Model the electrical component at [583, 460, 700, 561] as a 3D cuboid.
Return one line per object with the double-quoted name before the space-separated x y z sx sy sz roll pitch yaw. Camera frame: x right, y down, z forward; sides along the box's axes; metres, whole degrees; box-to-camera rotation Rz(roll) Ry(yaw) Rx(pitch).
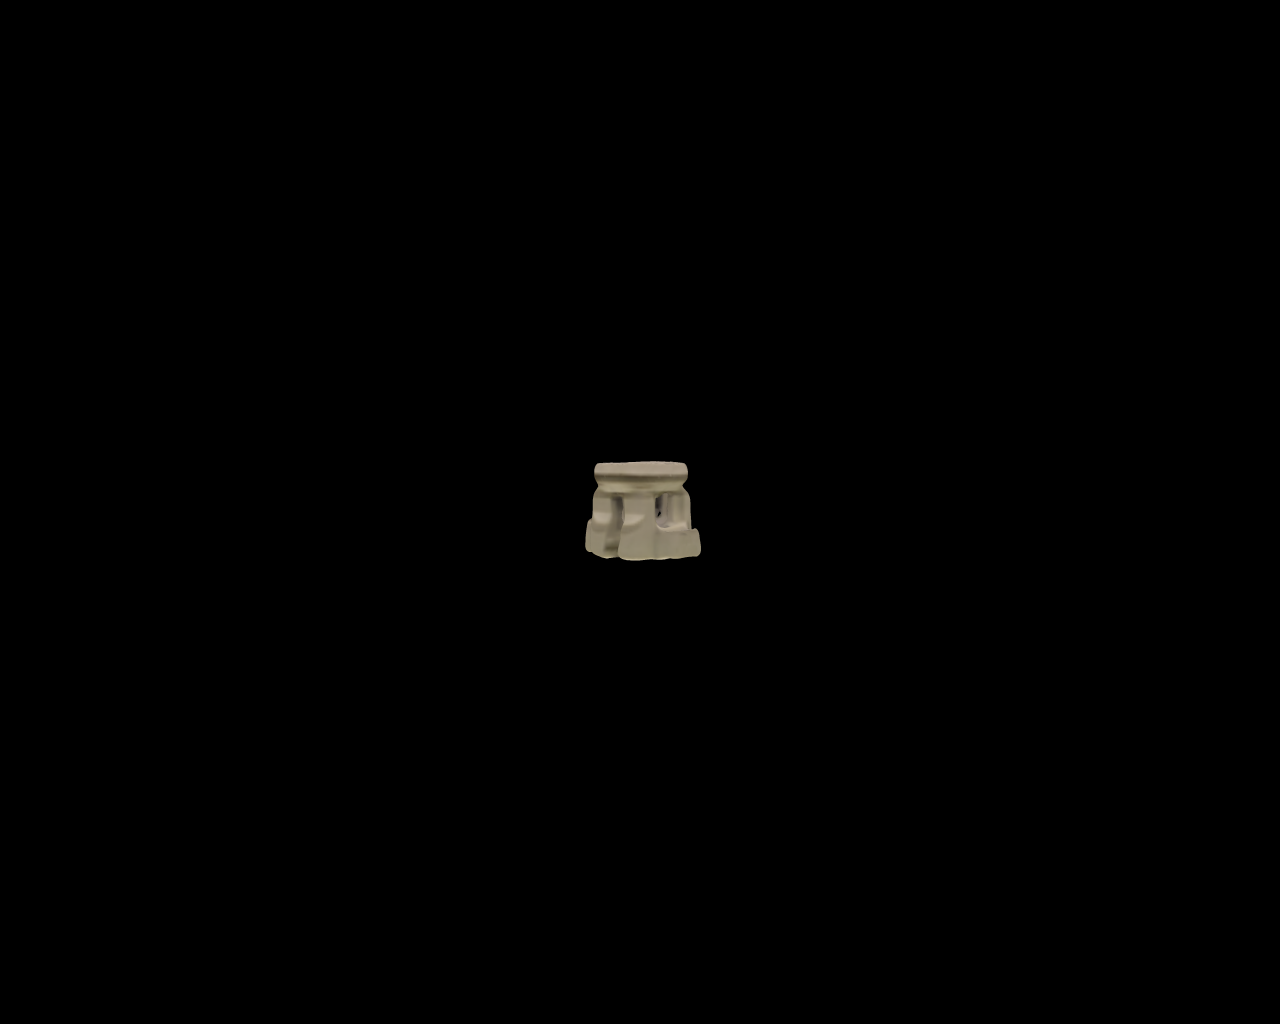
"electrical component" 0.001 -0.003 0.650 0.078 0.057 0.058 4 6 43
